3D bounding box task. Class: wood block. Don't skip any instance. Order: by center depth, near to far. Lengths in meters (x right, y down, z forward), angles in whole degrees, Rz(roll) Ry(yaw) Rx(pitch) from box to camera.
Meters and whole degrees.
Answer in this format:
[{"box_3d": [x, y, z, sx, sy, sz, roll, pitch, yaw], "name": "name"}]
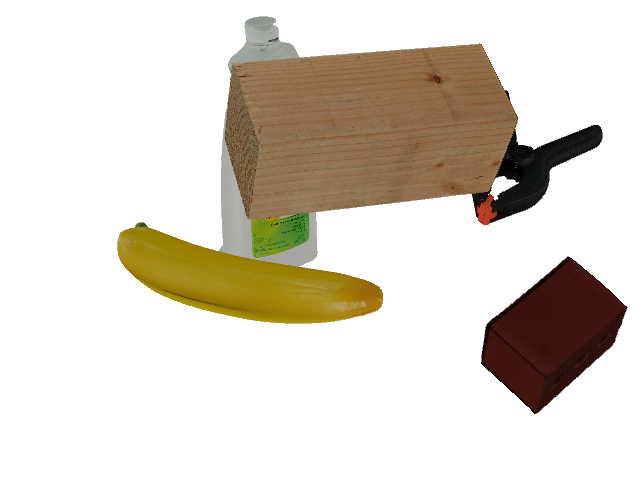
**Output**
[{"box_3d": [0.036, -0.088, 0.844, 0.205, 0.091, 0.090, -7, -36, -15], "name": "wood block"}]

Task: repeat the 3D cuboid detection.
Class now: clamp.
[{"box_3d": [0.196, -0.087, 1.088, 0.120, 0.039, 0.171, 29, 55, 30], "name": "clamp"}]

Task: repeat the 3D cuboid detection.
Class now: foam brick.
[{"box_3d": [0.148, 0.061, 0.682, 0.078, 0.051, 0.053, -37, -30, -20], "name": "foam brick"}]

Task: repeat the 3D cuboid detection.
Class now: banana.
[{"box_3d": [-0.060, 0.019, 0.675, 0.198, 0.037, 0.069, 16, 34, 27], "name": "banana"}]

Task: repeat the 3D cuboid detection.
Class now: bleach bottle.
[{"box_3d": [-0.057, -0.090, 1.042, 0.102, 0.251, 0.068, -16, 31, -24], "name": "bleach bottle"}]
